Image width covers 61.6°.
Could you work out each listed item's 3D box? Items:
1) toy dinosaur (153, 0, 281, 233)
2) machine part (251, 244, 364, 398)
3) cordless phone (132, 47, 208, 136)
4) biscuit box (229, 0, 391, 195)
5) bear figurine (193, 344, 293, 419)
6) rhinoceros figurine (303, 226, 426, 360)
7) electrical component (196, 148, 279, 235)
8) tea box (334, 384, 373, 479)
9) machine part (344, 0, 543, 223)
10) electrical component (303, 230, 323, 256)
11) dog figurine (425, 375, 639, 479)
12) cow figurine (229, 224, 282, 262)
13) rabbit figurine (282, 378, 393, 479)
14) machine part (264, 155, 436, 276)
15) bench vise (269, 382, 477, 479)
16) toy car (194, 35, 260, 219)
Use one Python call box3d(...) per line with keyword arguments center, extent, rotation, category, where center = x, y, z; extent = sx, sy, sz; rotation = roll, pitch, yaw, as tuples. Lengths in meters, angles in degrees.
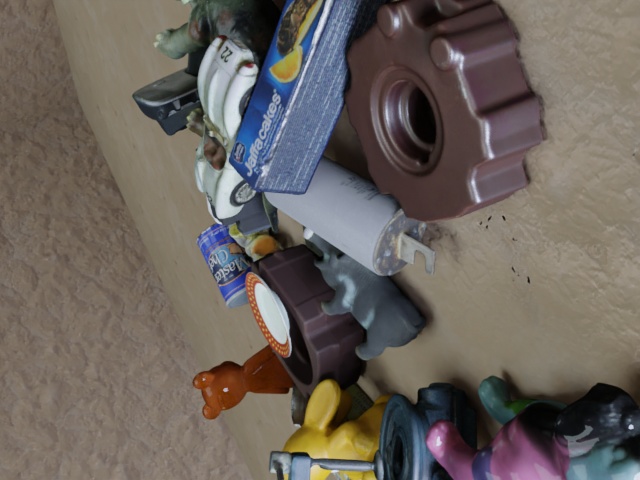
box3d(center=(-0.079, -0.199, 0.608), extent=(0.192, 0.131, 0.404), rotation=(-4, 119, 53), category="toy dinosaur")
box3d(center=(-0.020, 0.122, 0.809), extent=(0.201, 0.087, 0.201), rotation=(48, 152, 38), category="machine part")
box3d(center=(-0.193, -0.242, 0.768), extent=(0.088, 0.146, 0.184), rotation=(57, 159, 4), category="cordless phone")
box3d(center=(-0.015, -0.138, 0.482), extent=(0.059, 0.063, 0.202), rotation=(48, 123, 38), category="biscuit box")
box3d(center=(-0.124, 0.232, 0.962), extent=(0.132, 0.196, 0.120), rotation=(-113, 8, -61), category="bear figurine")
box3d(center=(0.041, 0.045, 0.616), extent=(0.190, 0.073, 0.112), rotation=(55, 156, 27), category="rhinoceros figurine")
box3d(center=(-0.102, -0.078, 0.764), extent=(0.058, 0.115, 0.134), rotation=(35, 142, 58), category="electrical component")
box3d(center=(0.054, 0.319, 0.847), extent=(0.098, 0.068, 0.169), rotation=(40, 143, 44), category="tea box")
box3d(center=(0.084, -0.096, 0.416), extent=(0.180, 0.056, 0.179), rotation=(49, 153, 37), category="machine part")
box3d(center=(-0.002, -0.002, 0.733), extent=(0.063, 0.021, 0.093), rotation=(37, 144, 51), category="electrical component")
box3d(center=(0.188, 0.188, 0.390), extent=(0.219, 0.108, 0.191), rotation=(-8, 103, 64), category="dog figurine")
box3d(center=(-0.114, -0.005, 0.909), extent=(0.167, 0.068, 0.098), rotation=(56, 167, 39), category="cow figurine")
box3d(center=(0.027, 0.264, 0.694), extent=(0.121, 0.173, 0.162), rotation=(57, -160, -59), category="rabbit figurine")
box3d(center=(0.020, -0.036, 0.550), extent=(0.243, 0.079, 0.079), rotation=(34, 142, 37), category="machine part")
box3d(center=(0.067, 0.251, 0.531), extent=(0.129, 0.241, 0.223), rotation=(137, 139, -78), category="bench vise")
box3d(center=(-0.097, -0.110, 0.561), extent=(0.074, 0.056, 0.201), rotation=(50, 145, 30), category="toy car")
